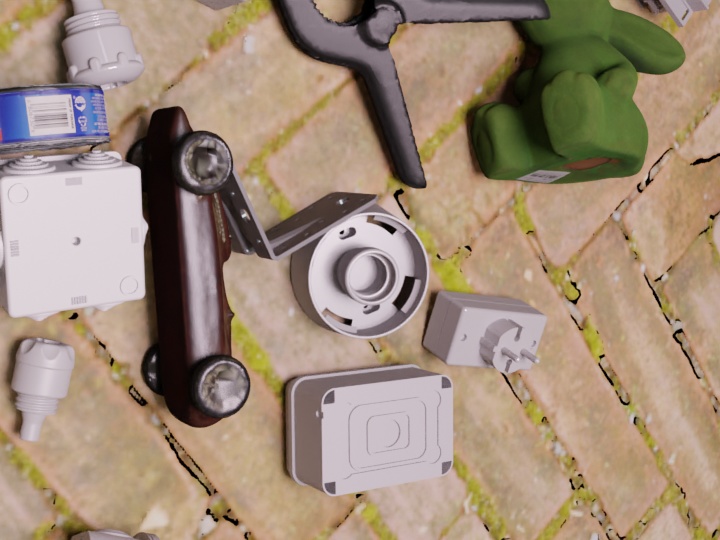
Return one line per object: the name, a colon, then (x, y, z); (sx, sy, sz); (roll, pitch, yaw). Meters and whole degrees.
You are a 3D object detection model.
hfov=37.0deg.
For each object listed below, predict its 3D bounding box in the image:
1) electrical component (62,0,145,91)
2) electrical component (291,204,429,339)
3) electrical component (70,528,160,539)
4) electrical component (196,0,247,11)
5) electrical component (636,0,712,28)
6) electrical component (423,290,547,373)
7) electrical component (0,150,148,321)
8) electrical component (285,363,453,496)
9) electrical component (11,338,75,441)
electrical component: (-0.162, -0.143, 0.660); (0.048, 0.048, 0.062); (-16, 94, -30)
electrical component: (0.000, 0.000, 0.772); (0.099, 0.064, 0.099); (-3, 100, -18)
electrical component: (-0.156, 0.201, 0.668); (0.051, 0.080, 0.080); (18, 84, -26)
electrical component: (-0.104, -0.214, 0.687); (0.077, 0.047, 0.065); (21, 83, -31)
electrical component: (0.242, -0.270, 0.888); (0.121, 0.063, 0.078); (44, 72, -27)
electrical component: (0.105, 0.054, 0.815); (0.083, 0.076, 0.047); (7, 107, -32)
electrical component: (-0.178, -0.022, 0.647); (0.100, 0.048, 0.099); (-9, 108, -31)
electrical component: (0.006, 0.112, 0.774); (0.113, 0.057, 0.078); (-3, 95, -32)
electrical component: (-0.197, 0.074, 0.659); (0.035, 0.035, 0.061); (12, 90, -32)
